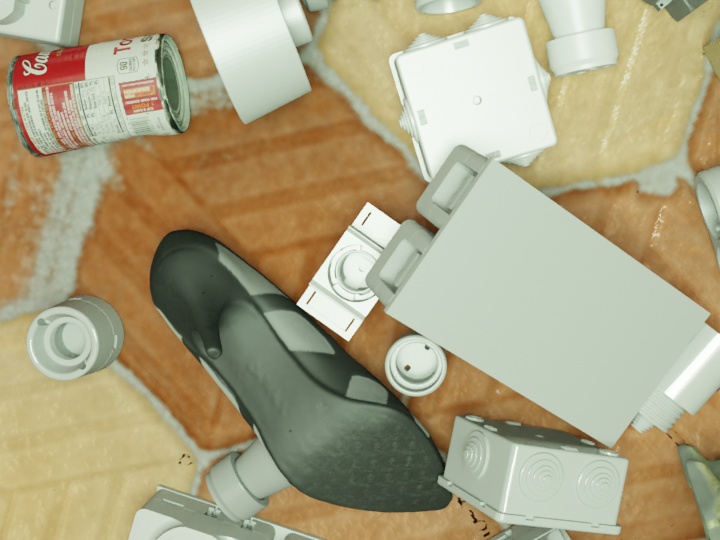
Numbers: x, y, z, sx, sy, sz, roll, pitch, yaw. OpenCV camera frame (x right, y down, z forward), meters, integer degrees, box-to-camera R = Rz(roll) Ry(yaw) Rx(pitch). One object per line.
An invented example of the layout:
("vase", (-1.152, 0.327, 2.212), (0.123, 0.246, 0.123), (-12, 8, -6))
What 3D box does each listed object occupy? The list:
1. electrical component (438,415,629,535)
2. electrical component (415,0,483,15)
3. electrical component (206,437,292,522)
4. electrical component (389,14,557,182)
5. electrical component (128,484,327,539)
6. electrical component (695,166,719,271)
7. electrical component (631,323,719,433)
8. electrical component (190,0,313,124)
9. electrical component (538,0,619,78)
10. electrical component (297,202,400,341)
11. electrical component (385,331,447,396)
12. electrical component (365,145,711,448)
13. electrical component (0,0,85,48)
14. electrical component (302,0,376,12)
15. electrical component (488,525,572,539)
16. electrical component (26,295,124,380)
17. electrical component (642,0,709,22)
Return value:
("electrical component", (0.110, 0.127, 0.681), (0.100, 0.100, 0.048), (11, 91, -21))
("electrical component", (0.054, -0.203, 0.695), (0.044, 0.044, 0.065), (-7, 89, 6))
("electrical component", (-0.071, 0.139, 0.731), (0.055, 0.045, 0.045), (-36, 91, 7))
("electrical component", (0.073, -0.109, 0.691), (0.100, 0.048, 0.099), (-17, 98, 3))
("electrical component", (-0.072, 0.232, 0.731), (0.186, 0.060, 0.105), (17, 96, 3))
("electrical component", (0.271, -0.008, 0.685), (0.074, 0.052, 0.138), (-18, 93, 6))
("electrical component", (0.207, 0.073, 0.702), (0.043, 0.043, 0.081), (40, 97, 1))
("electrical component", (-0.065, -0.153, 0.678), (0.060, 0.108, 0.108), (-21, 93, 1))
("electrical component", (0.140, -0.155, 0.688), (0.045, 0.045, 0.055), (-11, 94, 6))
("electrical component", (0.000, 0.000, 0.704), (0.042, 0.064, 0.081), (36, 97, 1))
("electrical component", (0.038, 0.060, 0.714), (0.040, 0.046, 0.040), (0, 95, 5))
("electrical component", (0.108, 0.016, 0.666), (0.186, 0.060, 0.105), (32, 97, -24))
("electrical component", (-0.234, -0.179, 0.704), (0.083, 0.076, 0.047), (10, 95, 4))
("electrical component", (-0.017, -0.199, 0.699), (0.055, 0.048, 0.066), (-27, 92, -1))
("electrical component", (0.124, 0.226, 0.650), (0.060, 0.186, 0.105), (-32, 91, 7))
("electrical component", (-0.195, 0.047, 0.734), (0.055, 0.047, 0.055), (0, 95, 5))
("electrical component", (0.160, -0.242, 0.649), (0.060, 0.105, 0.186), (-39, 90, 7))
